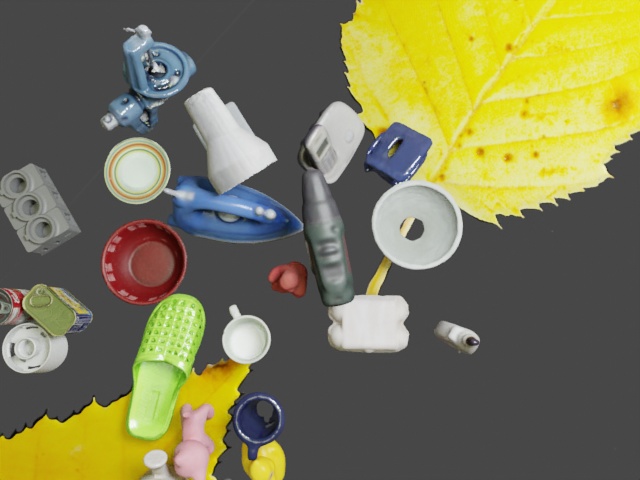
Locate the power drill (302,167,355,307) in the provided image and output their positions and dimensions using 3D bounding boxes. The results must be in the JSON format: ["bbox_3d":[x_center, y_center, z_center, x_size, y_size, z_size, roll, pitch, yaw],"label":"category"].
[{"bbox_3d":[0.009,0.004,1.010,0.075,0.208,0.230,-13,83,0],"label":"power drill"}]

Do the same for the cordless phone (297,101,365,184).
[{"bbox_3d":[0.019,-0.191,1.044,0.094,0.185,0.148,28,85,4],"label":"cordless phone"}]

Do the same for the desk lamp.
[{"bbox_3d":[-0.167,-0.174,1.031,0.118,0.213,0.203,-32,84,-3],"label":"desk lamp"}]

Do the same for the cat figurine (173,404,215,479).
[{"bbox_3d":[-0.229,0.363,1.018,0.067,0.118,0.128,-6,83,1],"label":"cat figurine"}]

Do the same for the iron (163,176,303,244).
[{"bbox_3d":[-0.157,-0.057,1.054,0.258,0.141,0.119,10,84,2],"label":"iron"}]

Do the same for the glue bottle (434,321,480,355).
[{"bbox_3d":[0.250,0.174,1.005,0.078,0.173,0.037,28,85,4],"label":"glue bottle"}]

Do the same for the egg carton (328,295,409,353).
[{"bbox_3d":[0.089,0.155,1.062,0.150,0.069,0.107,0,83,1],"label":"egg carton"}]

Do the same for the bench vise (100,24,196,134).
[{"bbox_3d":[-0.318,-0.285,1.043,0.121,0.220,0.207,24,84,4],"label":"bench vise"}]

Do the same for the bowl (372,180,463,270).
[{"bbox_3d":[0.179,-0.025,1.078,0.167,0.075,0.167,0,83,1],"label":"bowl"}]

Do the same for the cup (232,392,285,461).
[{"bbox_3d":[-0.107,0.329,1.032,0.091,0.095,0.118,8,84,2],"label":"cup"}]

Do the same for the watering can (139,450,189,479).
[{"bbox_3d":[-0.292,0.449,0.971,0.101,0.194,0.173,-13,83,0],"label":"watering can"}]

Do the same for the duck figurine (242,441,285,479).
[{"bbox_3d":[-0.105,0.402,1.028,0.077,0.086,0.104,-25,84,-2],"label":"duck figurine"}]

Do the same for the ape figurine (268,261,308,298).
[{"bbox_3d":[-0.056,0.074,1.062,0.076,0.092,0.078,-41,84,-4],"label":"ape figurine"}]

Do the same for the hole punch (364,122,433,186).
[{"bbox_3d":[0.145,-0.163,1.087,0.101,0.091,0.109,36,85,5],"label":"hole punch"}]
